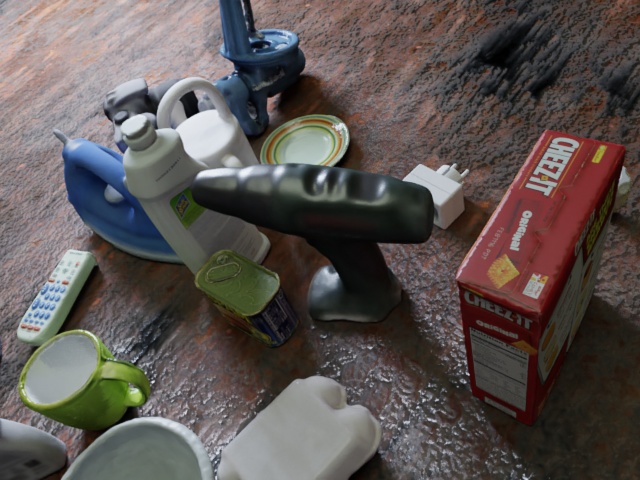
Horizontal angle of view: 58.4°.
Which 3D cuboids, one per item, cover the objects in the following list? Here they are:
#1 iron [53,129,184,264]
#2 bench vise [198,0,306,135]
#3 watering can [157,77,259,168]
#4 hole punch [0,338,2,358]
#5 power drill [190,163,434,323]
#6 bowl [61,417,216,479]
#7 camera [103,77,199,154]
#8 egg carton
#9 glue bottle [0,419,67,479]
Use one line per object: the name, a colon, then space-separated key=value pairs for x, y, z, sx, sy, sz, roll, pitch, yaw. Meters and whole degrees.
iron: x=-0.261 y=-0.065 z=0.773 sx=0.257 sy=0.142 sz=0.119 roll=27 pitch=66 yaw=33
bench vise: x=-0.105 y=-0.276 z=0.833 sx=0.121 sy=0.220 sz=0.207 roll=3 pitch=55 yaw=21
watering can: x=-0.152 y=-0.126 z=0.749 sx=0.172 sy=0.194 sz=0.101 roll=15 pitch=60 yaw=28
hole punch: x=-0.463 y=0.153 z=0.705 sx=0.101 sy=0.091 sz=0.108 roll=-20 pitch=50 yaw=3
power drill: x=0.005 y=0.002 z=0.588 sx=0.229 sy=0.209 sz=0.075 roll=-1 pitch=53 yaw=18
bowl: x=-0.162 y=0.258 z=0.533 sx=0.167 sy=0.075 sz=0.167 roll=-9 pitch=51 yaw=12
camera: x=-0.260 y=-0.201 z=0.906 sx=0.137 sy=0.101 sz=0.143 roll=-26 pitch=50 yaw=-2
egg carton: x=-0.020 y=0.201 z=0.533 sx=0.150 sy=0.069 sz=0.107 roll=-43 pitch=52 yaw=-16
glue bottle: x=-0.335 y=0.201 z=0.570 sx=0.078 sy=0.173 sz=0.037 roll=-23 pitch=50 yaw=0
